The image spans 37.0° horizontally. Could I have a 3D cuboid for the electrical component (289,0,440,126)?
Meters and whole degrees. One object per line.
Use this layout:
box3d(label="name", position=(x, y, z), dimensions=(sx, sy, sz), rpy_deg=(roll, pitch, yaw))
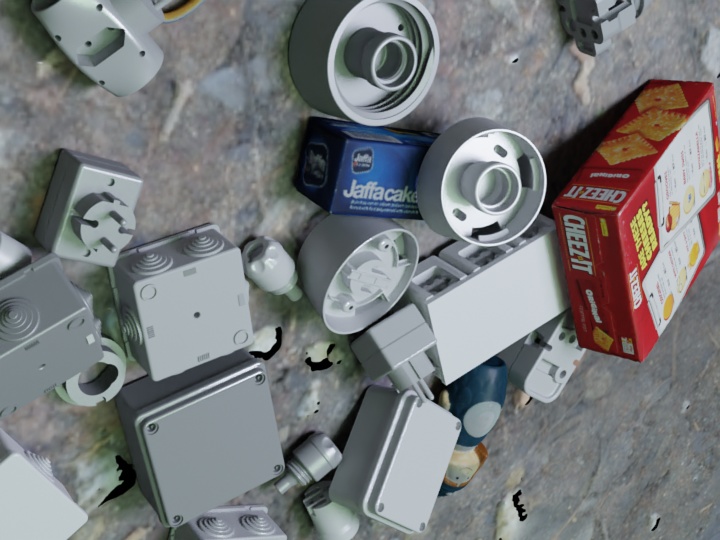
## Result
box3d(label="electrical component", position=(0.009, -0.158, 0.791), dimensions=(0.108, 0.060, 0.108), rpy_deg=(-15, 120, -29))

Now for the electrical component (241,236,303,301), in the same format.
box3d(label="electrical component", position=(-0.065, 0.003, 0.833), dimensions=(0.035, 0.035, 0.061), rpy_deg=(-47, 132, -8))

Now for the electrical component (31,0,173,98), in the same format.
box3d(label="electrical component", position=(-0.151, -0.161, 0.679), dimensions=(0.079, 0.043, 0.077), rpy_deg=(-33, 131, 11))

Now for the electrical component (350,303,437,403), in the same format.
box3d(label="electrical component", position=(0.037, 0.077, 0.899), dimensions=(0.047, 0.065, 0.076), rpy_deg=(-30, 84, -20))

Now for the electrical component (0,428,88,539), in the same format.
box3d(label="electrical component", position=(-0.260, 0.172, 0.766), dimensions=(0.100, 0.048, 0.099), rpy_deg=(-42, 129, -12))

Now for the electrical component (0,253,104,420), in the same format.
box3d(label="electrical component", position=(-0.221, 0.047, 0.709), dimensions=(0.100, 0.048, 0.099), rpy_deg=(-32, 159, -19))

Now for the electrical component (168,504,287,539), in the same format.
box3d(label="electrical component", position=(-0.117, 0.249, 0.905), dimensions=(0.100, 0.048, 0.099), rpy_deg=(7, 107, -37))

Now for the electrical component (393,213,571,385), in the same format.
box3d(label="electrical component", position=(0.108, 0.018, 0.945), dimensions=(0.150, 0.062, 0.089), rpy_deg=(-29, 126, -21))

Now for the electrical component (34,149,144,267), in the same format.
box3d(label="electrical component", position=(-0.173, -0.035, 0.711), dimensions=(0.047, 0.077, 0.065), rpy_deg=(13, 104, -39))

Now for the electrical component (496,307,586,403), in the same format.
box3d(label="electrical component", position=(0.171, 0.068, 1.015), dimensions=(0.054, 0.059, 0.095), rpy_deg=(27, 94, -40))

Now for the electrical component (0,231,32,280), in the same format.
box3d(label="electrical component", position=(-0.246, -0.013, 0.694), dimensions=(0.044, 0.044, 0.065), rpy_deg=(-54, 135, -2))

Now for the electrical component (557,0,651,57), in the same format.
box3d(label="electrical component", position=(0.205, -0.227, 0.900), dimensions=(0.057, 0.058, 0.078), rpy_deg=(-33, 127, -15))

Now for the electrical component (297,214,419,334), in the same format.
box3d(label="electrical component", position=(0.000, 0.000, 0.855), dimensions=(0.099, 0.064, 0.099), rpy_deg=(-19, 130, -24))

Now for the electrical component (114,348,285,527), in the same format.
box3d(label="electrical component", position=(-0.123, 0.126, 0.837), dimensions=(0.109, 0.056, 0.108), rpy_deg=(-23, 123, -25))

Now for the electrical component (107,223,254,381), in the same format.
box3d(label="electrical component", position=(-0.129, 0.024, 0.789), dimensions=(0.100, 0.048, 0.099), rpy_deg=(-21, 122, -26))

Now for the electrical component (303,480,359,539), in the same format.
box3d(label="electrical component", position=(-0.027, 0.216, 0.960), dimensions=(0.040, 0.040, 0.046), rpy_deg=(-34, 122, -18))

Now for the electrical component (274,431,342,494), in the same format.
box3d(label="electrical component", position=(-0.047, 0.169, 0.925), dimensions=(0.061, 0.035, 0.035), rpy_deg=(-39, 129, -10))

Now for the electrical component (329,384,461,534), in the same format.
box3d(label="electrical component", position=(0.033, 0.166, 0.944), dimensions=(0.078, 0.057, 0.113), rpy_deg=(34, 71, -40))

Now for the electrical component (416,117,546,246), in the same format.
box3d(label="electrical component", position=(0.092, -0.067, 0.829), dimensions=(0.099, 0.064, 0.099), rpy_deg=(-6, 107, -21))
